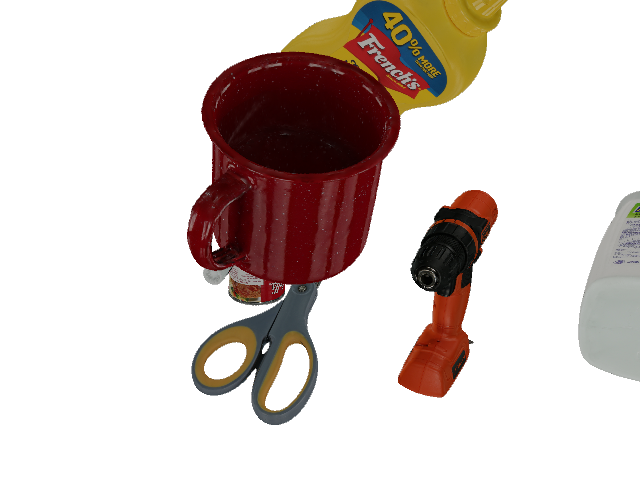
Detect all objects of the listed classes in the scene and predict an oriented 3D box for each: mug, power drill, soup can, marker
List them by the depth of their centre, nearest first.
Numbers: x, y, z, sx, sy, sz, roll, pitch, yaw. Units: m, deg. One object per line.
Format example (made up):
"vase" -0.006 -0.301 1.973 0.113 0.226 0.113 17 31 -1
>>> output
"mug" -0.020 -0.026 0.519 0.093 0.081 0.117 32 51 21
"marker" -0.076 0.004 0.993 0.020 0.020 0.121 0 27 21
"power drill" 0.123 0.059 1.059 0.057 0.188 0.184 18 30 18
"soup can" -0.075 0.016 1.259 0.068 0.102 0.068 1 23 -1

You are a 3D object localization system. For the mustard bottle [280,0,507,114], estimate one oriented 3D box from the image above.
"mustard bottle" 0.057 -0.134 0.740 0.192 0.096 0.058 -24 17 49

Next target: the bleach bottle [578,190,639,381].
"bleach bottle" 0.237 0.013 0.706 0.103 0.068 0.250 9 22 20

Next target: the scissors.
"scissors" -0.032 0.043 0.761 0.096 0.201 0.016 0 -42 10
